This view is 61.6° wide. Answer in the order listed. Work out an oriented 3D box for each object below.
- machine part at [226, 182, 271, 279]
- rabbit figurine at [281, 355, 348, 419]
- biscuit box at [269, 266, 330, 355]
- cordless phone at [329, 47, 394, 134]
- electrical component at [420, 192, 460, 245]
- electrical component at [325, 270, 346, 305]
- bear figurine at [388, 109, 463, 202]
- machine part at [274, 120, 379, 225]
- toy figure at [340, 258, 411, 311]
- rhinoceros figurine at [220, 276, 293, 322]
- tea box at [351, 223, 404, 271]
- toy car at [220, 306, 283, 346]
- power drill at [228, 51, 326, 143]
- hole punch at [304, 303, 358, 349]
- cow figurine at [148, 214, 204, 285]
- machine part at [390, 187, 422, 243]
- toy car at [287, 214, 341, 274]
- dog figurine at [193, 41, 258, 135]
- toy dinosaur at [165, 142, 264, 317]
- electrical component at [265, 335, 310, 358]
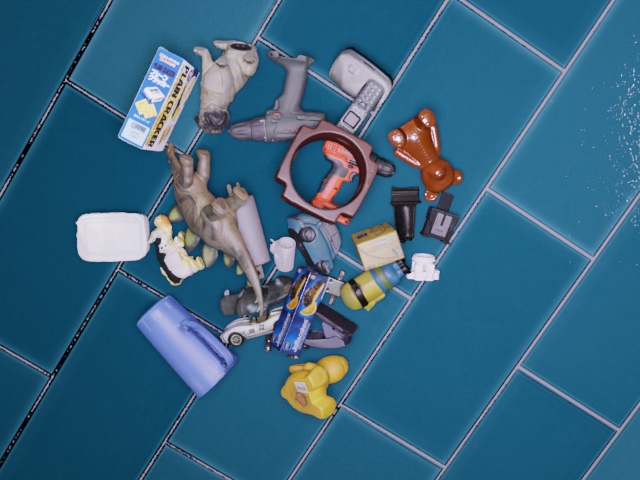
[{"bbox_3d":[-0.176,-0.021,1.301,0.079,0.079,0.243,-15,97,1],"label":"machine part"},{"bbox_3d":[-0.003,0.348,1.326,0.162,0.173,0.121,-20,99,46],"label":"rabbit figurine"},{"bbox_3d":[-0.050,0.167,1.264,0.059,0.063,0.202,20,91,-33],"label":"biscuit box"},{"bbox_3d":[0.068,-0.337,1.260,0.146,0.089,0.184,36,98,-5],"label":"cordless phone"},{"bbox_3d":[0.301,-0.056,1.319,0.075,0.048,0.119,22,98,-4],"label":"electrical component"},{"bbox_3d":[0.028,0.114,1.350,0.063,0.021,0.094,22,97,-3],"label":"electrical component"},{"bbox_3d":[0.251,-0.191,1.262,0.120,0.132,0.195,-30,91,8],"label":"bear figurine"},{"bbox_3d":[0.014,-0.151,1.215,0.201,0.087,0.201,27,84,-5],"label":"machine part"},{"bbox_3d":[0.131,0.101,1.310,0.180,0.089,0.082,-34,52,15],"label":"toy figure"},{"bbox_3d":[-0.150,0.137,1.310,0.190,0.112,0.073,-19,126,-11],"label":"rhinoceros figurine"},{"bbox_3d":[0.133,0.012,1.263,0.098,0.170,0.068,-19,99,0],"label":"tea box"},{"bbox_3d":[-0.151,0.211,1.334,0.202,0.073,0.056,-15,101,1],"label":"toy car"},{"bbox_3d":[-0.096,-0.332,1.260,0.232,0.086,0.207,5,94,-3],"label":"power drill"},{"bbox_3d":[0.023,0.225,1.314,0.116,0.142,0.092,29,95,9],"label":"hole punch"},{"bbox_3d":[-0.368,0.024,1.312,0.098,0.068,0.167,-33,96,10],"label":"cow figurine"},{"bbox_3d":[0.210,-0.061,1.322,0.084,0.039,0.138,0,96,-6],"label":"machine part"},{"bbox_3d":[-0.003,-0.004,1.296,0.103,0.109,0.161,-34,106,-14],"label":"toy car"},{"bbox_3d":[-0.215,-0.355,1.263,0.172,0.121,0.190,-23,140,-33],"label":"dog figurine"},{"bbox_3d":[-0.243,-0.043,1.234,0.472,0.105,0.198,53,134,20],"label":"toy dinosaur"},{"bbox_3d":[-0.087,0.266,1.343,0.102,0.078,0.045,21,69,-29],"label":"electrical component"}]
